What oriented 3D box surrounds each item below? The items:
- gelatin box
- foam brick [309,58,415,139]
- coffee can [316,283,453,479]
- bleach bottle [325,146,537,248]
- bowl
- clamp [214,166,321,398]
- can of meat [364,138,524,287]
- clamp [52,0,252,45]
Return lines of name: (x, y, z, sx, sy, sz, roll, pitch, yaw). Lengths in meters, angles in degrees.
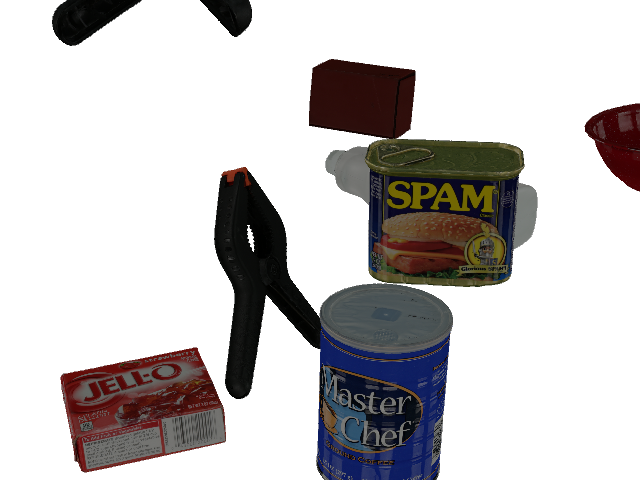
gelatin box: (-0.109, 0.101, 0.648, 0.089, 0.030, 0.073, -9, 25, -15)
foam brick: (0.035, -0.119, 0.897, 0.078, 0.051, 0.053, 11, 20, 18)
coffee can: (0.049, 0.119, 0.848, 0.103, 0.140, 0.103, 1, 24, -1)
bleach bottle: (0.096, -0.051, 1.108, 0.102, 0.068, 0.251, -18, 28, -41)
bowl: (0.324, -0.081, 0.974, 0.162, 0.055, 0.162, -5, 22, 2)
clamp: (-0.052, 0.034, 1.030, 0.036, 0.210, 0.164, -10, 0, 32)
can of meat: (0.080, -0.018, 0.708, 0.102, 0.084, 0.057, 3, 25, 7)
clamp: (-0.085, -0.175, 0.676, 0.120, 0.171, 0.039, 9, -42, 11)
